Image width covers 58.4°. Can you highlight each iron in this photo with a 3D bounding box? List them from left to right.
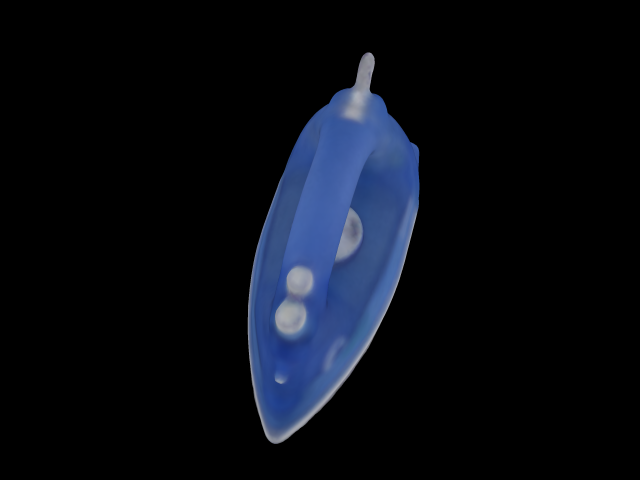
[{"bbox_3d":[0.004,0.001,0.400,0.118,0.141,0.258,13,62,7],"label":"iron"}]
